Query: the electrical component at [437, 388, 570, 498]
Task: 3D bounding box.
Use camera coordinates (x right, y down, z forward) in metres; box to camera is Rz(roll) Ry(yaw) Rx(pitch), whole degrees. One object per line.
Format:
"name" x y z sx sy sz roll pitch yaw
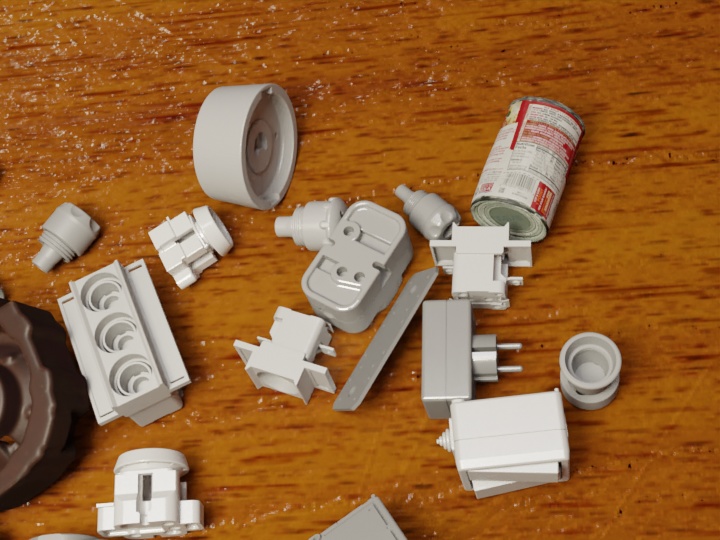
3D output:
"electrical component" 0.105 0.131 0.794 0.096 0.061 0.061 -7 63 8

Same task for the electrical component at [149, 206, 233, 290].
"electrical component" -0.144 -0.024 0.929 0.055 0.048 0.066 -32 63 3

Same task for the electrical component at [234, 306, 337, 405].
"electrical component" -0.055 0.067 0.868 0.081 0.042 0.063 15 64 17

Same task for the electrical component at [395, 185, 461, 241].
"electrical component" 0.054 -0.051 0.909 0.035 0.035 0.061 -43 62 -11

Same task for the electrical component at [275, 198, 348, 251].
"electrical component" -0.041 -0.037 0.916 0.062 0.048 0.048 0 64 19

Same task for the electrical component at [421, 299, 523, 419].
"electrical component" 0.088 0.069 0.836 0.076 0.047 0.083 -3 64 10

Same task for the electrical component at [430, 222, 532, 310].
"electrical component" 0.098 -0.002 0.872 0.081 0.042 0.063 1 66 12

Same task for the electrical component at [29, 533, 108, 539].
"electrical component" -0.225 0.235 0.812 0.095 0.053 0.059 -8 63 7

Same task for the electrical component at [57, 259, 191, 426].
"electrical component" -0.191 0.062 0.885 0.079 0.063 0.121 -26 62 -2

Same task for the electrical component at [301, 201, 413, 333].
"electrical component" 0.000 0.000 0.880 0.054 0.059 0.095 26 72 22

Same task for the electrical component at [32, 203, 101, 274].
"electrical component" -0.264 -0.026 0.954 0.043 0.043 0.062 30 75 23

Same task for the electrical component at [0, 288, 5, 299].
"electrical component" -0.368 0.022 0.951 0.079 0.043 0.077 -44 64 -11

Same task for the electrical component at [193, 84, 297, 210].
"electrical component" -0.104 -0.108 0.930 0.060 0.108 0.108 7 66 21

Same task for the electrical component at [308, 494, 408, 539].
"electrical component" 0.015 0.216 0.752 0.062 0.061 0.096 -34 26 -6

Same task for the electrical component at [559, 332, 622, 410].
"electrical component" 0.173 0.077 0.810 0.045 0.055 0.045 -4 64 9

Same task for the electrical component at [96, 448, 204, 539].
"electrical component" -0.161 0.172 0.828 0.078 0.058 0.057 -5 64 0
